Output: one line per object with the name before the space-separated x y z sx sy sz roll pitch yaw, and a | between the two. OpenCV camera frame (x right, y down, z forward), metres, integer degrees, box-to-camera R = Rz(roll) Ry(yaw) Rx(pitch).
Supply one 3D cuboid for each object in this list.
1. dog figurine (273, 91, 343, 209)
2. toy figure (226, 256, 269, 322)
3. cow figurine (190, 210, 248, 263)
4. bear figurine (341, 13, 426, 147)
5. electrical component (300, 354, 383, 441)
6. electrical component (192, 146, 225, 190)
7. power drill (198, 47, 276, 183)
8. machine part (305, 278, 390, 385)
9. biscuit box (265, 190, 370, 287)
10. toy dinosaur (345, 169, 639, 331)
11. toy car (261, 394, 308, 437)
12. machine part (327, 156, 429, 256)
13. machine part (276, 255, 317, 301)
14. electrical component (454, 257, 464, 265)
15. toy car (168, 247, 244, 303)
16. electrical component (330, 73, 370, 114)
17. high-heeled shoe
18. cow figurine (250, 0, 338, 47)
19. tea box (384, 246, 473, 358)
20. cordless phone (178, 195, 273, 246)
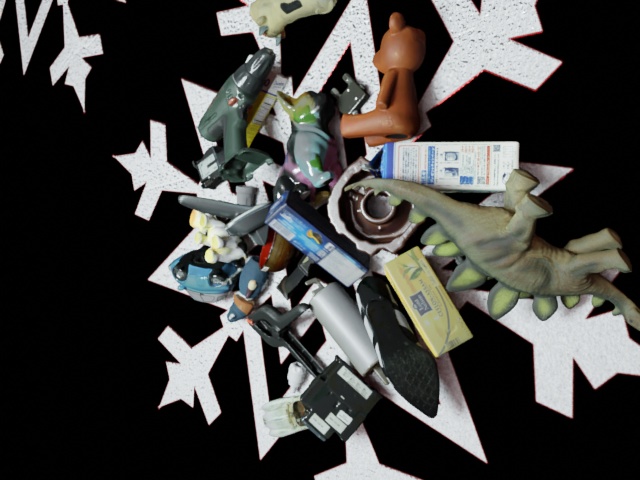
dog figurine | -0.036 -0.176 1.027 0.191 0.108 0.219 -33 70 32
toy figure | -0.153 0.110 1.132 0.058 0.064 0.154 27 106 15
cow figurine | -0.218 -0.015 1.164 0.168 0.098 0.068 50 123 43
bear figurine | 0.115 -0.269 0.917 0.132 0.120 0.195 -3 88 37
electrical component | 0.029 0.294 0.978 0.115 0.058 0.134 43 82 7
electrical component | -0.220 -0.168 1.176 0.119 0.047 0.075 -32 75 29
power drill | -0.150 -0.230 1.033 0.232 0.086 0.207 -33 64 36
machine part | 0.057 0.162 0.990 0.243 0.079 0.079 50 115 23
biscuit box | -0.002 -0.003 0.967 0.202 0.063 0.059 39 119 -16
toy dinosaur | 0.264 0.005 0.785 0.471 0.105 0.198 35 122 4
toy car | -0.039 0.342 1.068 0.202 0.056 0.073 -24 79 31
machine part | 0.104 -0.060 0.939 0.180 0.056 0.179 0 90 16
machine part | -0.035 0.059 1.055 0.039 0.084 0.139 36 124 -7
electrical component | 0.231 -0.016 0.895 0.102 0.045 0.078 55 145 22
toy car | -0.243 0.084 1.177 0.162 0.109 0.102 12 120 21
electrical component | 0.062 -0.264 1.007 0.063 0.021 0.094 -46 67 24
high-heeled shoe | 0.129 0.180 0.932 0.086 0.145 0.248 -21 88 -5
cow figurine | -0.053 -0.458 1.044 0.195 0.085 0.127 0 85 32
tea box | 0.176 0.104 0.890 0.068 0.098 0.170 -30 72 0
cordless phone | -0.187 -0.052 1.059 0.184 0.147 0.088 14 88 -12
